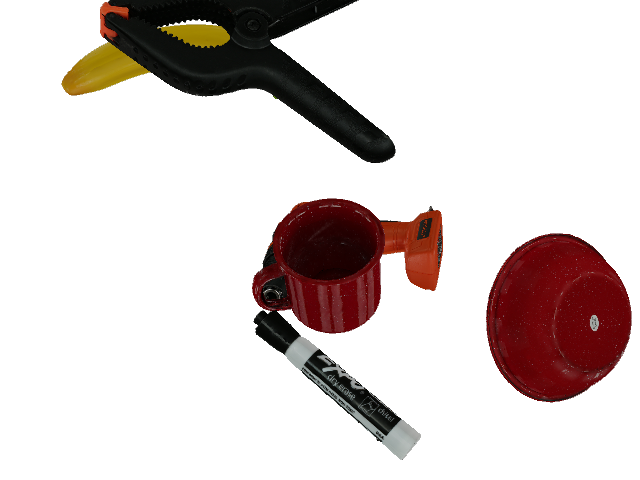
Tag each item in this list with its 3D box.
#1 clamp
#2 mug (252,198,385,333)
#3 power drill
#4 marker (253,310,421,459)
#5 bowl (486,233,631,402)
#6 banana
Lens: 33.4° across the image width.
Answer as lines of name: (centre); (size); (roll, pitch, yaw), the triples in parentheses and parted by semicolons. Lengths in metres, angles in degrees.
clamp: (-0.042, -0.127, 0.721); (0.209, 0.164, 0.036); (0, -27, -11)
mug: (-0.001, 0.029, 0.904); (0.117, 0.093, 0.081); (-21, -38, -11)
power drill: (0.035, 0.015, 1.154); (0.188, 0.057, 0.184); (2, 31, 12)
marker: (0.008, 0.083, 0.633); (0.121, 0.020, 0.020); (39, 10, 13)
bowl: (0.236, 0.074, 0.994); (0.161, 0.162, 0.055); (0, 1, -27)
banana: (-0.131, -0.163, 0.959); (0.197, 0.069, 0.037); (-1, -33, -4)
